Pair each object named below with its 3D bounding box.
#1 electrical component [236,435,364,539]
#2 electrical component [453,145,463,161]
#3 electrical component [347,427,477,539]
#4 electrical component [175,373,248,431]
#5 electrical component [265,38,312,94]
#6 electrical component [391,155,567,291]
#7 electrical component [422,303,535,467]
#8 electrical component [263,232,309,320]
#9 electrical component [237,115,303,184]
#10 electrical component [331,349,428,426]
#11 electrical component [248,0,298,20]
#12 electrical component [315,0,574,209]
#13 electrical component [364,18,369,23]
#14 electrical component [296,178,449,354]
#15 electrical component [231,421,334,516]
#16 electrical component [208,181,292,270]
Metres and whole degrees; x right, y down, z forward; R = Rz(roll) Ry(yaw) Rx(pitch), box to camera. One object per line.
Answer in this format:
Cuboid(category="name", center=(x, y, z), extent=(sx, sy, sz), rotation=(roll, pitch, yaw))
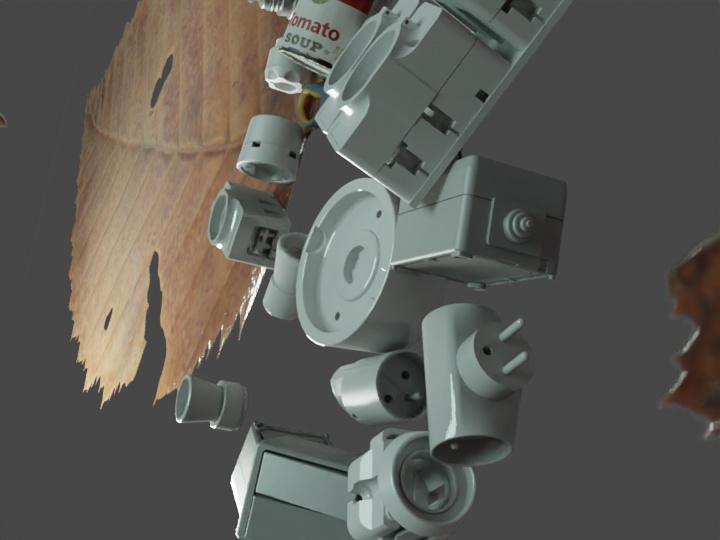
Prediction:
Cuboid(category="electrical component", center=(-0.019, 0.142, 0.651), extent=(0.061, 0.096, 0.061), rotation=(17, -94, -74))
Cuboid(category="electrical component", center=(0.049, -0.076, 0.683), extent=(0.035, 0.035, 0.061), rotation=(-65, 27, 25))
Cuboid(category="electrical component", center=(0.029, 0.122, 0.593), extent=(0.057, 0.058, 0.078), rotation=(134, 143, -55))
Cuboid(category="electrical component", center=(-0.135, 0.121, 0.977), extent=(0.045, 0.055, 0.045), rotation=(-45, 38, 52))
Cuboid(category="electrical component", center=(-0.064, -0.200, 1.007), extent=(0.043, 0.043, 0.062), rotation=(-14, 63, 65))
Cuboid(category="electrical component", center=(0.067, -0.028, 0.580), extent=(0.096, 0.062, 0.061), rotation=(-13, 66, 65))
Cuboid(category="electrical component", center=(0.065, 0.053, 0.561), extent=(0.079, 0.044, 0.077), rotation=(-48, 36, 49))
Cuboid(category="electrical component", center=(-0.054, 0.008, 0.873), extent=(0.044, 0.044, 0.065), rotation=(-107, 32, -51))
Cuboid(category="electrical component", center=(-0.081, -0.111, 0.984), extent=(0.055, 0.055, 0.047), rotation=(-19, 57, 64))
Cuboid(category="electrical component", center=(0.012, 0.076, 0.675), extent=(0.081, 0.043, 0.043), rotation=(-23, 57, 63))
Cuboid(category="electrical component", center=(-0.065, -0.254, 1.004), extent=(0.040, 0.078, 0.040), rotation=(178, 90, -71))
Cuboid(category="electrical component", center=(0.052, -0.137, 0.588), extent=(0.186, 0.060, 0.105), rotation=(-53, 18, 9))
Cuboid(category="electrical component", center=(0.016, -0.162, 0.805), extent=(0.040, 0.040, 0.046), rotation=(-44, 33, 52))
Cuboid(category="electrical component", center=(0.013, 0.002, 0.683), extent=(0.108, 0.060, 0.108), rotation=(-32, 50, 47))
Cuboid(category="electrical component", center=(-0.051, 0.153, 0.754), extent=(0.061, 0.062, 0.096), rotation=(-68, 24, 19))
Cuboid(category="electrical component", center=(-0.106, -0.043, 1.002), extent=(0.050, 0.056, 0.089), rotation=(-69, 24, 17))
